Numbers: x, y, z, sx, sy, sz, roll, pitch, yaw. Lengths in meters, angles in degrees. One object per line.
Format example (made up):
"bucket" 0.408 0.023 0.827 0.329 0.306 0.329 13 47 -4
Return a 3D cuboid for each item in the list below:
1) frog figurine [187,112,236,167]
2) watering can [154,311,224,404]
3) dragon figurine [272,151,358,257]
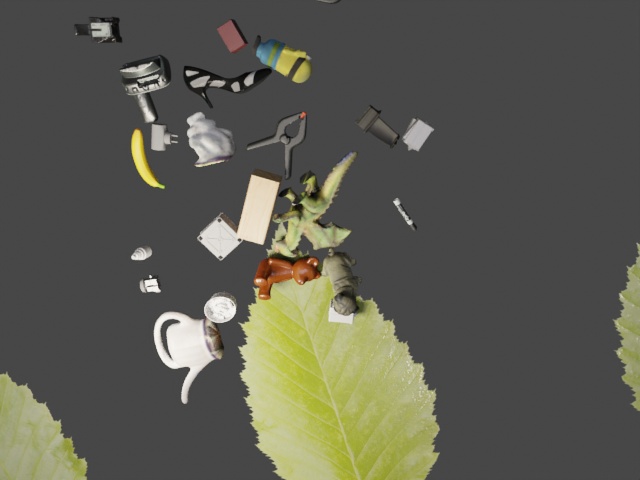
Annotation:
"frog figurine" -0.325 -0.306 1.534 0.138 0.123 0.158 -16 100 -27
"watering can" -0.433 0.392 1.763 0.224 0.105 0.343 -14 106 6
"dragon figurine" 0.005 -0.081 1.613 0.407 0.125 0.239 -33 121 14
